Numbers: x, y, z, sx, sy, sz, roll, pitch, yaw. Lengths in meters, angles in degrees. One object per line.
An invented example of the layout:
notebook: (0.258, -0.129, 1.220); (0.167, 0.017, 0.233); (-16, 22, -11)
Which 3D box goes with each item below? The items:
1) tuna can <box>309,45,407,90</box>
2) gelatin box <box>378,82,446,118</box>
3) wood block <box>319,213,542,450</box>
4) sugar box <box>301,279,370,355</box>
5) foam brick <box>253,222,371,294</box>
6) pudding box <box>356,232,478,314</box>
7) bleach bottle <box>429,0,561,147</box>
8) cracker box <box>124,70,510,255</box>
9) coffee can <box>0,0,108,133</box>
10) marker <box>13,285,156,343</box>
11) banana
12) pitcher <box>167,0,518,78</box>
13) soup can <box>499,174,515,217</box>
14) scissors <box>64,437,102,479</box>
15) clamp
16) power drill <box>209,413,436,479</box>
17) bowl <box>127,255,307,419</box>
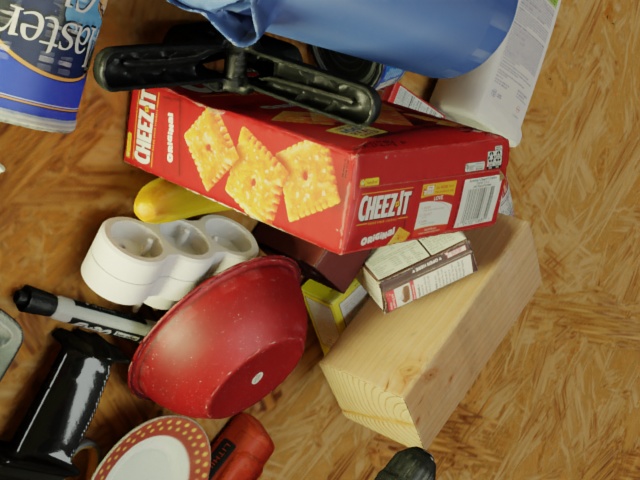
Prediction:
tuna can: (0.030, -0.156, 0.825); (0.033, 0.086, 0.086); (-26, 127, -36)
gelatin box: (0.065, -0.094, 0.941); (0.089, 0.030, 0.073); (24, 89, -52)
wood block: (0.104, 0.071, 0.947); (0.205, 0.091, 0.090); (-51, 141, -25)
sugar box: (0.044, 0.083, 0.996); (0.093, 0.048, 0.176); (-43, 139, -27)
foam brick: (-0.006, 0.001, 0.871); (0.051, 0.078, 0.053); (-58, 140, -12)
pudding box: (0.067, 0.003, 0.908); (0.090, 0.114, 0.039); (-25, 126, -10)
bleach bottle: (0.187, -0.220, 0.989); (0.102, 0.068, 0.251); (23, 88, -51)
cracker box: (-0.004, -0.063, 0.731); (0.163, 0.214, 0.072); (-10, 116, -46)
coffee can: (-0.169, -0.141, 0.594); (0.102, 0.103, 0.140); (8, 102, -50)
marker: (-0.163, 0.054, 0.756); (0.120, 0.020, 0.020); (23, 91, -44)
banana: (-0.066, -0.038, 0.791); (0.197, 0.070, 0.037); (-10, 99, -41)
pitcher: (0.020, -0.189, 0.671); (0.242, 0.145, 0.149); (9, 118, -48)
soup can: (0.154, -0.032, 1.041); (0.068, 0.069, 0.102); (-43, 136, -25)
scissors: (-0.171, 0.236, 0.853); (0.096, 0.016, 0.202); (-24, 126, -39)
clamp: (-0.045, -0.112, 0.686); (0.210, 0.164, 0.036); (-88, -171, -73)
power drill: (-0.016, 0.217, 0.882); (0.184, 0.188, 0.057); (-50, 137, -17)
bowl: (-0.064, 0.087, 0.817); (0.162, 0.055, 0.162); (-33, 155, -18)
